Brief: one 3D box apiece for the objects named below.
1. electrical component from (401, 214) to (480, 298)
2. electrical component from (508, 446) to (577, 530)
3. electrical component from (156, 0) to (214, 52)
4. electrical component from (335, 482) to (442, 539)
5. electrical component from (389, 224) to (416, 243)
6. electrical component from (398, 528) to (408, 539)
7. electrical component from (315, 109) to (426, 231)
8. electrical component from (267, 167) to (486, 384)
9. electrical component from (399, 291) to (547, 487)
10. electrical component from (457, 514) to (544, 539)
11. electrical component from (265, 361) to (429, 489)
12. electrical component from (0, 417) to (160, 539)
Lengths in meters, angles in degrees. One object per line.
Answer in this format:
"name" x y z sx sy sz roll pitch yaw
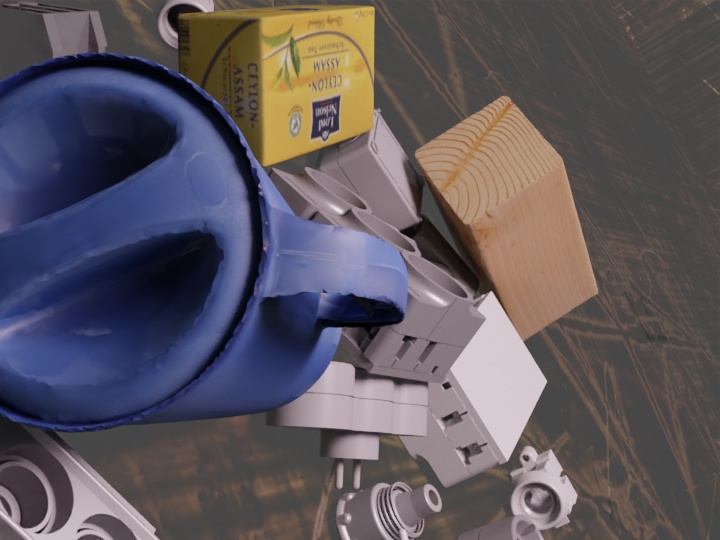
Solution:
"electrical component" 0.059 0.005 0.889 0.077 0.043 0.079 48 28 -22
"electrical component" 0.145 0.179 0.861 0.066 0.048 0.055 60 18 1
"electrical component" -0.123 -0.183 0.768 0.040 0.040 0.046 44 24 -29
"electrical component" 0.019 0.148 0.648 0.048 0.062 0.048 42 31 -32
"electrical component" 0.010 -0.017 0.826 0.081 0.043 0.043 25 42 -49
"electrical component" 0.026 0.186 0.603 0.044 0.077 0.079 23 44 -50
"electrical component" 0.009 -0.068 0.866 0.096 0.061 0.061 54 25 -29
"electrical component" 0.000 0.000 0.699 0.150 0.061 0.089 43 15 32
"electrical component" 0.080 0.088 0.819 0.089 0.062 0.150 58 26 -4
"electrical component" 0.102 0.203 0.755 0.055 0.047 0.055 42 31 -33
"electrical component" -0.006 0.099 0.669 0.138 0.052 0.073 17 73 -55
"electrical component" -0.143 0.094 0.414 0.121 0.063 0.078 50 27 -19
